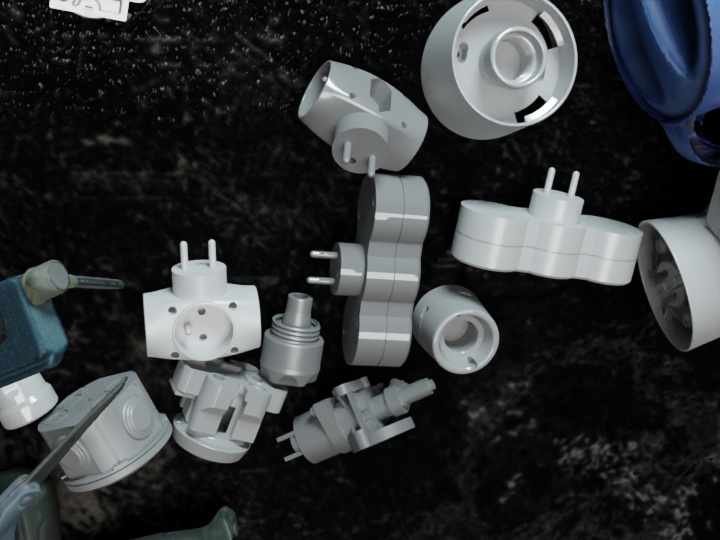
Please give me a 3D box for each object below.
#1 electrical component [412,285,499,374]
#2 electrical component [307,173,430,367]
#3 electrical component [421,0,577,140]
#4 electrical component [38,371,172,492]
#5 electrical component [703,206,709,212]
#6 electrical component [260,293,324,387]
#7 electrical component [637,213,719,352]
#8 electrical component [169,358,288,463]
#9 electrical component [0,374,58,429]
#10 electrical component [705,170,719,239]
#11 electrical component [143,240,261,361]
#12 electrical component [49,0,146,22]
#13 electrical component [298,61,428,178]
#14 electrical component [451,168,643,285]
[{"bbox_3d":[0.070,0.044,0.782,0.055,0.047,0.055,-4,109,-12],"label":"electrical component"},{"bbox_3d":[0.000,0.000,0.748,0.074,0.052,0.138,3,107,-14],"label":"electrical component"},{"bbox_3d":[0.095,-0.140,0.732,0.099,0.064,0.099,-1,94,-15],"label":"electrical component"},{"bbox_3d":[-0.173,0.109,0.730,0.080,0.080,0.051,-27,107,-4],"label":"electrical component"},{"bbox_3d":[0.283,-0.024,0.801,0.048,0.062,0.048,-4,109,-12],"label":"electrical component"},{"bbox_3d":[-0.046,0.048,0.758,0.043,0.043,0.062,6,104,-15],"label":"electrical component"},{"bbox_3d":[0.237,0.007,0.782,0.064,0.099,0.099,-14,110,-15],"label":"electrical component"},{"bbox_3d":[-0.098,0.098,0.754,0.078,0.058,0.057,17,103,-25],"label":"electrical component"},{"bbox_3d":[-0.233,0.078,0.727,0.040,0.040,0.046,-26,106,-4],"label":"electrical component"},{"bbox_3d":[0.297,-0.065,0.711,0.109,0.056,0.108,-19,140,-13],"label":"electrical component"},{"bbox_3d":[-0.109,0.018,0.733,0.077,0.044,0.079,-4,109,-12],"label":"electrical component"},{"bbox_3d":[-0.162,-0.175,0.651,0.066,0.055,0.048,7,106,-15],"label":"electrical component"},{"bbox_3d":[0.001,-0.090,0.707,0.077,0.079,0.043,27,129,-20],"label":"electrical component"},{"bbox_3d":[0.138,-0.036,0.768,0.138,0.052,0.073,7,106,-15],"label":"electrical component"}]
